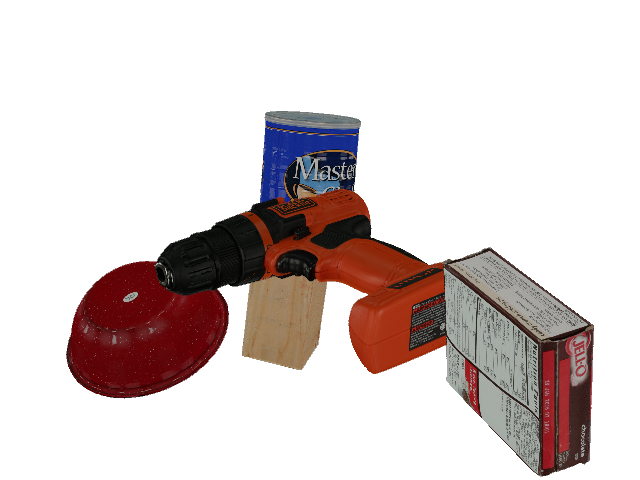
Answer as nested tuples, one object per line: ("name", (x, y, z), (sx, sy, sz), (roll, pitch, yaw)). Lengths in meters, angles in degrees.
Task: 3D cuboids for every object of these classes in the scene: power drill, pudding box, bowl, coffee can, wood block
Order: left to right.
("bowl", (-0.171, 0.070, 1.006), (0.162, 0.055, 0.162), (-9, 41, 8))
("wood block", (-0.043, 0.057, 1.451), (0.090, 0.206, 0.090), (12, 22, 11))
("coffee can", (-0.013, -0.064, 1.147), (0.103, 0.140, 0.103), (4, 12, -1))
("power drill", (0.001, 0.024, 0.754), (0.184, 0.057, 0.188), (-20, 34, -34))
("pudding box", (0.112, 0.067, 0.620), (0.039, 0.090, 0.114), (-14, 27, -20))
